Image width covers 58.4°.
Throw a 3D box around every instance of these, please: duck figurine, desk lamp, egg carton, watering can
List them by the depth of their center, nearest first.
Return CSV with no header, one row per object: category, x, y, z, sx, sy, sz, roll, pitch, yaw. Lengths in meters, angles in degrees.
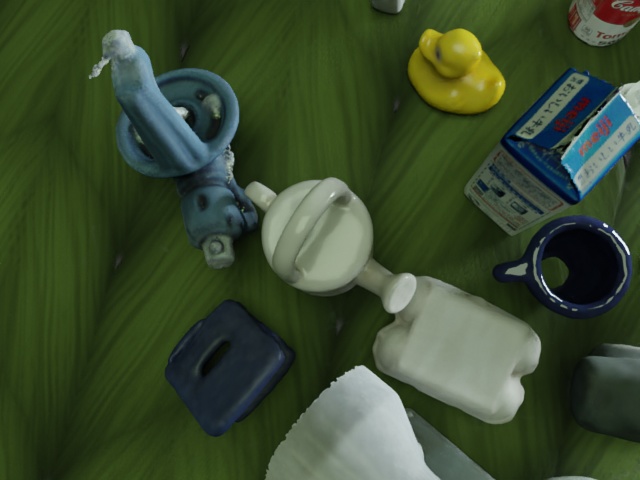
desk lamp,0.067,0.201,0.474,0.203,0.213,0.118,38,87,8
watering can,0.006,0.000,0.514,0.172,0.194,0.101,13,84,6
egg carton,0.132,0.104,0.554,0.150,0.069,0.107,24,85,7
duck figurine,0.141,-0.177,0.580,0.104,0.086,0.077,30,86,7

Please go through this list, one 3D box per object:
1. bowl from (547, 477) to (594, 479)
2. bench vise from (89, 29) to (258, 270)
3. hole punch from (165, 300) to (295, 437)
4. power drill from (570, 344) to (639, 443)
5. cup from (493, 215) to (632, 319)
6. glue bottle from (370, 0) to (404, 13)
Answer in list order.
bowl,0.225,0.293,0.521,0.167,0.075,0.167,-1,83,4
bench vise,-0.115,-0.085,0.520,0.121,0.220,0.207,-37,82,-1
hole punch,-0.093,0.122,0.558,0.101,0.091,0.109,40,87,8
power drill,0.311,0.131,0.467,0.229,0.208,0.076,5,83,5
cup,0.217,0.030,0.544,0.117,0.095,0.092,-6,82,4
glue bottle,0.074,-0.297,0.555,0.037,0.173,0.078,16,84,7
